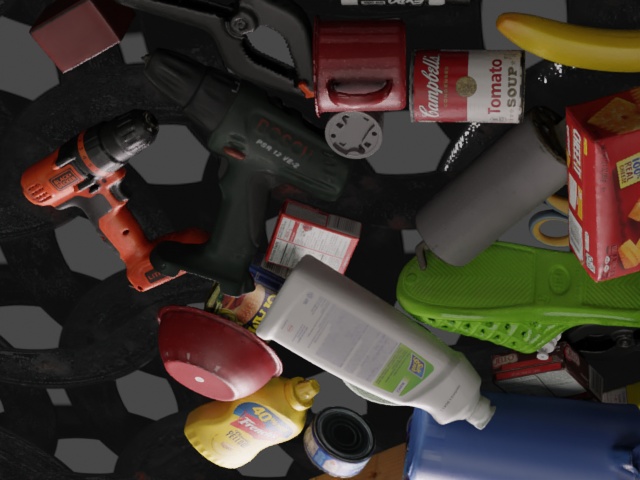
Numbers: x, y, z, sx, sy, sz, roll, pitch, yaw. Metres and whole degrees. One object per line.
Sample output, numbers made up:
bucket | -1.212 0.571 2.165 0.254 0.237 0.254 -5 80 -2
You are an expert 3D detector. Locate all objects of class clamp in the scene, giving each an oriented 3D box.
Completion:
clamp | -0.067 -0.214 0.973 0.209 0.036 0.165 38 126 -22
clamp | 0.332 0.090 1.148 0.172 0.039 0.120 -8 130 17

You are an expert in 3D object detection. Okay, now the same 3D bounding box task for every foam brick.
foam brick | -0.222 -0.204 1.003 0.078 0.053 0.051 -21 123 27

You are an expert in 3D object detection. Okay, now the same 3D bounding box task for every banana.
banana | 0.255 -0.176 0.935 0.198 0.037 0.069 2 146 15

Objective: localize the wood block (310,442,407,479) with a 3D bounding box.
wood block | 0.056 0.352 1.394 0.206 0.090 0.090 -28 120 30

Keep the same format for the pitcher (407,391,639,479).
pitcher | 0.221 0.233 1.173 0.243 0.145 0.149 8 121 2

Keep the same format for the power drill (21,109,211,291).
power drill | -0.199 -0.041 1.135 0.185 0.057 0.187 -23 120 31

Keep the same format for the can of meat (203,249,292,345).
can of meat | -0.074 0.059 1.194 0.084 0.057 0.102 27 130 -9

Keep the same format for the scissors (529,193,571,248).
scissors | 0.302 -0.001 1.095 0.201 0.016 0.096 30 131 -14

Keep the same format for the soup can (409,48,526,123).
soup can | 0.135 -0.140 0.975 0.102 0.068 0.068 2 130 9

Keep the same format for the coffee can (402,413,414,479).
coffee can | 0.150 0.281 1.281 0.103 0.140 0.103 6 131 6

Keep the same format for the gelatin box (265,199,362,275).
gelatin box | -0.008 0.001 1.149 0.089 0.030 0.073 18 132 -4

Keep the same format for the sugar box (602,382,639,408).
sugar box | 0.390 0.205 1.231 0.176 0.048 0.093 -23 122 29

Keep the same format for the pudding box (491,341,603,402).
pudding box | 0.256 0.157 1.198 0.090 0.039 0.113 -14 142 32

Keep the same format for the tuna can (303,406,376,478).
tuna can | 0.025 0.248 1.315 0.086 0.086 0.034 22 129 -7

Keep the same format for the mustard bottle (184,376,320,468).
mustard bottle | -0.074 0.217 1.327 0.192 0.058 0.096 -33 116 32

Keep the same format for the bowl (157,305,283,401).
bowl | -0.127 0.140 1.235 0.162 0.055 0.162 20 152 11

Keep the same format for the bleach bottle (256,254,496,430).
bleach bottle | 0.064 0.121 1.105 0.251 0.068 0.103 33 116 3

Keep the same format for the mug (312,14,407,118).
mug | 0.037 -0.152 0.956 0.081 0.117 0.093 0 123 5

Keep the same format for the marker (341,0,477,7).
marker | 0.079 -0.218 0.951 0.121 0.020 0.020 3 130 9

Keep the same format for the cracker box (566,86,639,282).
cracker box | 0.332 -0.065 0.953 0.213 0.072 0.164 -15 129 -4
